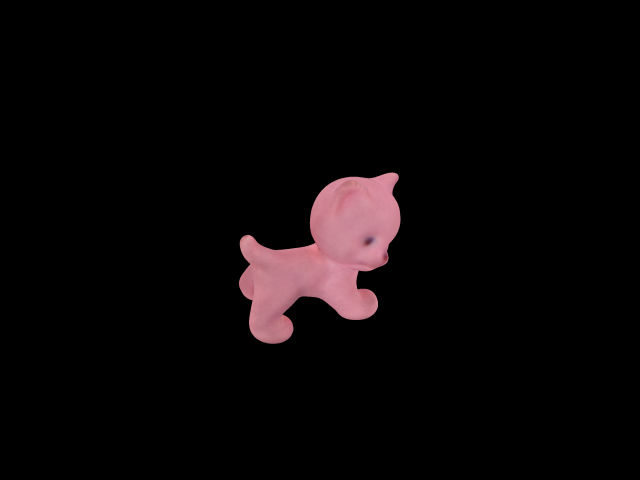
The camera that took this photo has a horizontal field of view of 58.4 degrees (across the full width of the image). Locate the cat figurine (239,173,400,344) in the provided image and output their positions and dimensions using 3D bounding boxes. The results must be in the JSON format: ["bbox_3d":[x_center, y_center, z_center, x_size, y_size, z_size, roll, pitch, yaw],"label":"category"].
[{"bbox_3d":[0.004,0.001,0.400,0.128,0.118,0.067,-15,46,-15],"label":"cat figurine"}]
